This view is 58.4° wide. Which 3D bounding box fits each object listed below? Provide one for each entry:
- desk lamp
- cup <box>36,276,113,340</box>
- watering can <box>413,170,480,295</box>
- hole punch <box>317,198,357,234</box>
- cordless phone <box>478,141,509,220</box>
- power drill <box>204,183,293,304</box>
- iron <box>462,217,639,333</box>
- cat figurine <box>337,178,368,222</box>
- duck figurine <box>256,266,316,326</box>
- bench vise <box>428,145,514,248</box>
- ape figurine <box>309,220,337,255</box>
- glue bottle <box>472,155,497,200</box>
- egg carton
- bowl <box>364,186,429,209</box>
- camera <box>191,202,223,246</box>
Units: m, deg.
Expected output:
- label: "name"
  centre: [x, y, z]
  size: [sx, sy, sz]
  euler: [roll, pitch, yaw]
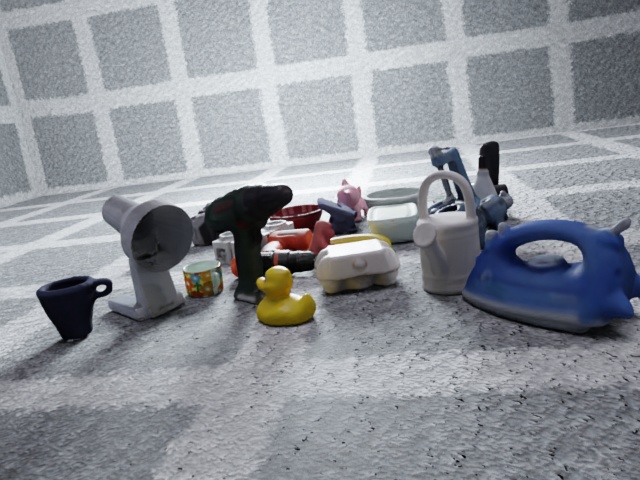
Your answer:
- label: "desk lamp"
  centre: [-0.311, 0.027, 1.008]
  size: [0.202, 0.214, 0.118]
  euler: [6, 19, 44]
- label: "cup"
  centre: [-0.401, 0.114, 0.959]
  size: [0.118, 0.095, 0.091]
  euler: [-11, 14, -13]
- label: "watering can"
  centre: [0.207, -0.015, 0.928]
  size: [0.100, 0.194, 0.173]
  euler: [-5, 14, 14]
- label: "hole punch"
  centre: [0.043, -0.067, 1.449]
  size: [0.101, 0.091, 0.108]
  euler: [-8, 14, -1]
- label: "cordless phone"
  centre: [0.365, -0.132, 1.333]
  size: [0.148, 0.185, 0.094]
  euler: [-15, 15, -26]
- label: "power drill"
  centre: [-0.115, 0.002, 1.011]
  size: [0.228, 0.208, 0.076]
  euler: [6, 19, 44]
- label: "iron"
  centre: [0.304, 0.033, 0.790]
  size: [0.257, 0.141, 0.119]
  euler: [5, 19, 44]
- label: "cat figurine"
  centre: [0.087, -0.111, 1.550]
  size: [0.067, 0.118, 0.128]
  euler: [0, 16, 29]
- label: "duck figurine"
  centre: [-0.058, 0.084, 0.904]
  size: [0.104, 0.086, 0.078]
  euler: [1, 16, 32]
- label: "bench vise"
  centre: [0.272, -0.083, 1.113]
  size: [0.208, 0.220, 0.121]
  euler: [-18, 17, -36]
- label: "ape figurine"
  centre: [0.011, 0.004, 1.177]
  size: [0.076, 0.092, 0.078]
  euler: [-8, 14, 2]
- label: "glue bottle"
  centre: [0.347, -0.094, 1.214]
  size: [0.037, 0.173, 0.077]
  euler: [-16, 16, -30]
- label: "egg carton"
  centre: [0.065, 0.046, 1.024]
  size: [0.150, 0.069, 0.107]
  euler: [-8, 14, -2]
- label: "bowl"
  centre: [0.199, -0.088, 1.482]
  size: [0.167, 0.075, 0.167]
  euler: [-7, 14, 2]
- label: "camera"
  centre: [-0.260, -0.050, 1.535]
  size: [0.136, 0.101, 0.143]
  euler: [0, 16, 30]
